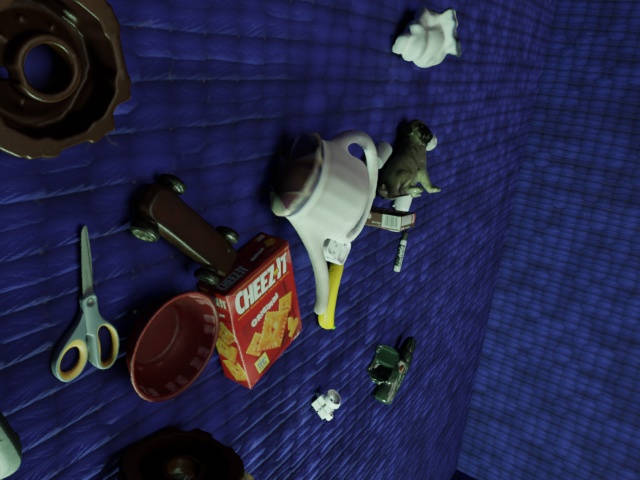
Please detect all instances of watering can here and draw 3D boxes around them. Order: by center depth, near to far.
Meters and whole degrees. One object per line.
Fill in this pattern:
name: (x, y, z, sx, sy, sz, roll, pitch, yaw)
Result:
watering can: (0.003, -0.046, 0.924, 0.222, 0.104, 0.349, 25, 83, -42)

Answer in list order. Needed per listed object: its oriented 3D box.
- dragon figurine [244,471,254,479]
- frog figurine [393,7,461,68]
dragon figurine: (-0.151, 0.526, 0.807, 0.243, 0.417, 0.120, -25, 119, -3)
frog figurine: (0.231, -0.460, 1.187, 0.160, 0.125, 0.134, -22, 142, -10)
